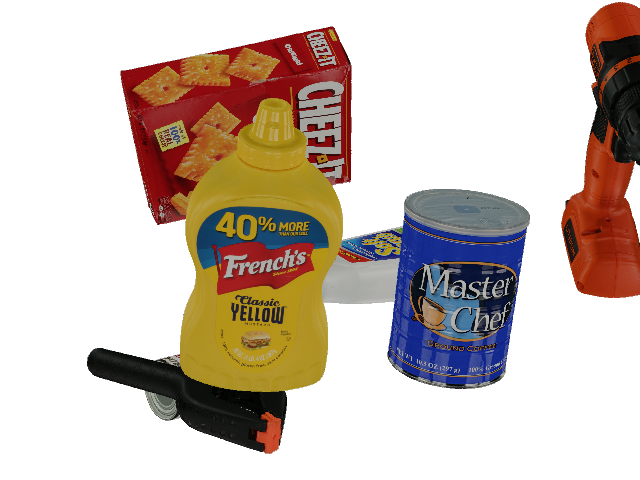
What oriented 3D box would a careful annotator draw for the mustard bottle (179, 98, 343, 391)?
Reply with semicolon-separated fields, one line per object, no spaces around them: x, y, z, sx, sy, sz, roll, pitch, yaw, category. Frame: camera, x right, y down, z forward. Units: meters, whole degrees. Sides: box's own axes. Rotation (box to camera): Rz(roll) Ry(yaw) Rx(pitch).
-0.036;0.003;0.660;0.096;0.192;0.058;5;30;-3;mustard bottle

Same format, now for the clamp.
-0.084;0.126;0.929;0.164;0.036;0.210;-8;19;-39;clamp

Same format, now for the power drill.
0.216;-0.053;0.759;0.057;0.188;0.184;3;37;4;power drill

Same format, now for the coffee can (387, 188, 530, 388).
0.114;0.038;0.893;0.103;0.140;0.103;4;20;-2;coffee can

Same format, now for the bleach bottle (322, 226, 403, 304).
0.064;0.032;1.161;0.250;0.068;0.103;-10;31;-22;bleach bottle

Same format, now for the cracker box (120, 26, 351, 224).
-0.078;-0.109;1.062;0.213;0.072;0.164;-13;-39;-9;cracker box

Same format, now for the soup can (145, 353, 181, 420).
-0.133;0.154;1.167;0.102;0.068;0.069;-9;6;-43;soup can
